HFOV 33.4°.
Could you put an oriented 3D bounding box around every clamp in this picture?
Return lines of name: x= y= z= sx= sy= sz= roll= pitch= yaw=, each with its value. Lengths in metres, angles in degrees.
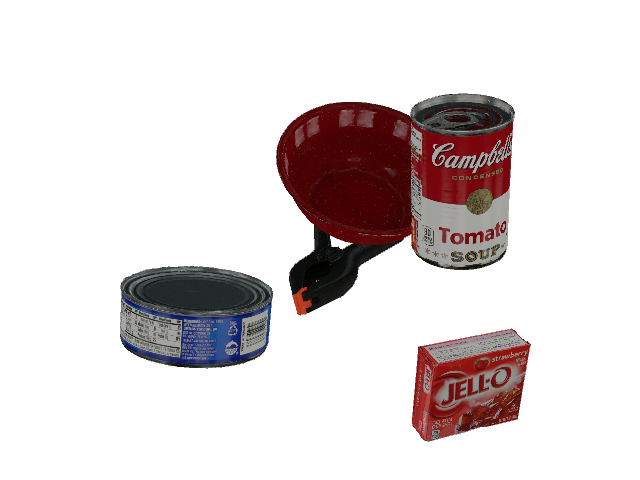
clamp: x=0.025 y=0.023 z=1.229 sx=0.120 sy=0.039 sz=0.171 roll=-6 pitch=35 yaw=28

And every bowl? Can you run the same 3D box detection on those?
bowl: x=0.037 y=-0.049 z=0.949 sx=0.162 sy=0.162 sz=0.055 roll=0 pitch=-40 yaw=-12

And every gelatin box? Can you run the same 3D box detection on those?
gelatin box: x=0.118 y=0.114 z=0.843 sx=0.089 sy=0.073 sz=0.030 roll=-9 pitch=29 yaw=-22

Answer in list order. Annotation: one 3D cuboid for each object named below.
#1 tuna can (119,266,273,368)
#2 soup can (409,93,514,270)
tuna can: x=-0.070 y=0.042 z=0.604 sx=0.086 sy=0.034 sz=0.086 roll=5 pitch=14 yaw=-1
soup can: x=0.094 y=-0.040 z=0.721 sx=0.068 sy=0.102 sz=0.068 roll=-2 pitch=28 yaw=1
